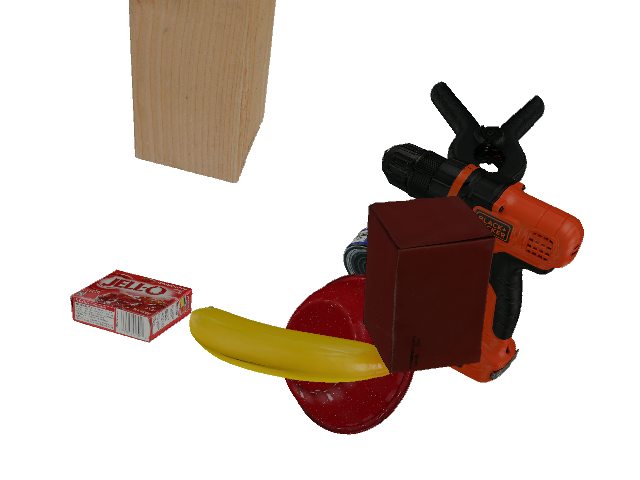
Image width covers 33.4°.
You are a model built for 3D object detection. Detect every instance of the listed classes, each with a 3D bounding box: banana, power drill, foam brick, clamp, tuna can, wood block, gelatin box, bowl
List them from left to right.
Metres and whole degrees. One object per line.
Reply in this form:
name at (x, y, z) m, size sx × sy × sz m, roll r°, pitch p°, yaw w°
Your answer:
gelatin box at (-0.177, 0.059, 1.000) m, size 0.089 × 0.030 × 0.073 m, roll 13°, pitch 23°, yaw 22°
wood block at (-0.089, -0.151, 0.818) m, size 0.091 × 0.090 × 0.206 m, roll 15°, pitch -38°, yaw 4°
banana at (-0.038, 0.079, 0.842) m, size 0.198 × 0.037 × 0.069 m, roll 14°, pitch 27°, yaw 35°
bowl at (0.014, 0.107, 1.047) m, size 0.162 × 0.162 × 0.055 m, roll 0°, pitch -12°, yaw 40°
tuna can at (0.069, 0.028, 1.224) m, size 0.086 × 0.086 × 0.033 m, roll 0°, pitch 38°, yaw 47°
foam brick at (0.055, 0.022, 0.558) m, size 0.053 × 0.078 × 0.051 m, roll -5°, pitch 31°, yaw -13°
power drill at (0.122, 0.020, 0.931) m, size 0.185 × 0.188 × 0.057 m, roll 29°, pitch 43°, yaw 24°
clamp at (0.161, -0.104, 1.091) m, size 0.120 × 0.039 × 0.171 m, roll 10°, pitch 44°, yaw 11°
